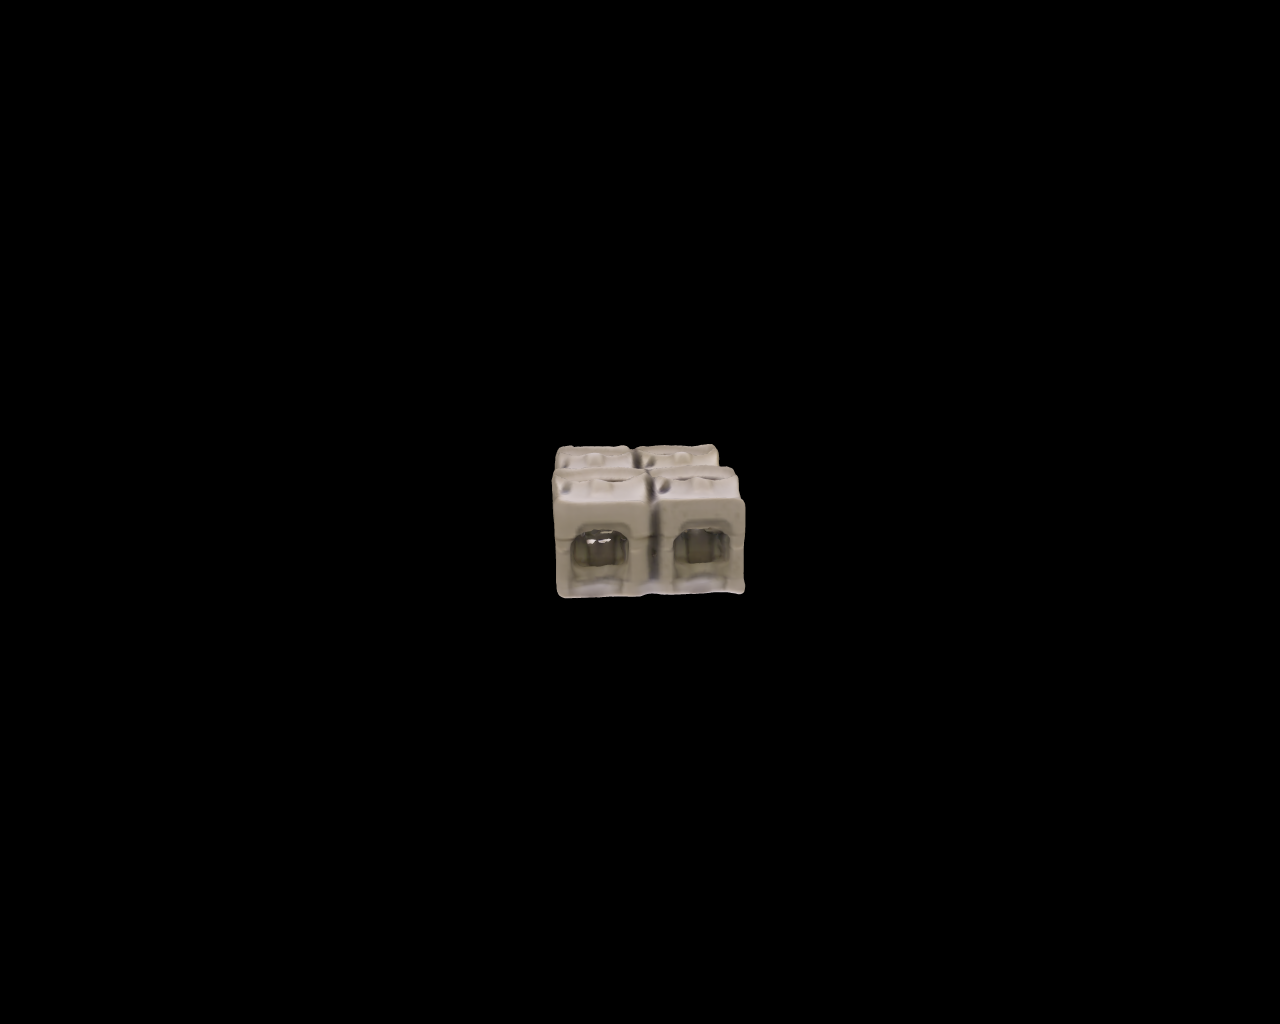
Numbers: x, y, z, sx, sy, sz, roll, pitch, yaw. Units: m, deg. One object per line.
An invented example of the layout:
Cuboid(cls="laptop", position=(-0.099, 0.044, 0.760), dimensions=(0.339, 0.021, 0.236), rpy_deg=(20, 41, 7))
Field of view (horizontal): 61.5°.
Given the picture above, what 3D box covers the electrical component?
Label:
Cuboid(cls="electrical component", position=(0.001, -0.003, 0.650), dimensions=(0.105, 0.060, 0.186), rpy_deg=(-1, 11, -4))
